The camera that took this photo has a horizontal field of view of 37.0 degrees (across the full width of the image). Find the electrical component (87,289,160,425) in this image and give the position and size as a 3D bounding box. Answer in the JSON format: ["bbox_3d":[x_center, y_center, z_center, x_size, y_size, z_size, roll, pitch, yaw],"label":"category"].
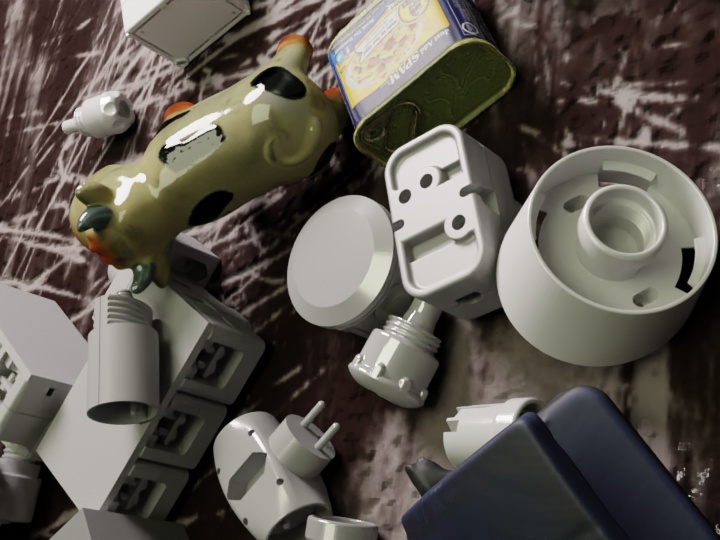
[{"bbox_3d":[-0.146,0.050,0.664,0.043,0.043,0.081,-24,58,32],"label":"electrical component"}]

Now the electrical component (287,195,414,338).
[{"bbox_3d":[0.000,0.000,0.642,0.080,0.051,0.080,-16,63,35],"label":"electrical component"}]

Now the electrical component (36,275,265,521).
[{"bbox_3d":[-0.138,0.086,0.717,0.089,0.062,0.150,35,97,43],"label":"electrical component"}]

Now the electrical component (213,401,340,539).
[{"bbox_3d":[-0.042,0.113,0.638,0.079,0.043,0.077,-50,48,14],"label":"electrical component"}]

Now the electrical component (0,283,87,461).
[{"bbox_3d":[-0.250,0.073,0.800,0.150,0.089,0.061,39,100,42],"label":"electrical component"}]

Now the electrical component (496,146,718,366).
[{"bbox_3d":[0.120,-0.008,0.524,0.099,0.064,0.099,1,64,-2],"label":"electrical component"}]

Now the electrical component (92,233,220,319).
[{"bbox_3d":[-0.156,0.005,0.775,0.076,0.047,0.083,35,97,40],"label":"electrical component"}]

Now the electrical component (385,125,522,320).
[{"bbox_3d":[0.057,-0.024,0.598,0.054,0.059,0.095,-26,58,31],"label":"electrical component"}]

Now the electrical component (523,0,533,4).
[{"bbox_3d":[0.117,-0.191,0.626,0.078,0.040,0.040,-55,47,9],"label":"electrical component"}]

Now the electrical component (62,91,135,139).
[{"bbox_3d":[-0.218,-0.124,0.884,0.061,0.035,0.035,-13,65,24],"label":"electrical component"}]

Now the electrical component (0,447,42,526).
[{"bbox_3d":[-0.260,0.154,0.809,0.040,0.040,0.078,0,73,41],"label":"electrical component"}]

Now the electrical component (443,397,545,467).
[{"bbox_3d":[0.072,0.087,0.555,0.046,0.040,0.040,-9,67,43],"label":"electrical component"}]

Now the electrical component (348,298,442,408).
[{"bbox_3d":[0.026,0.044,0.608,0.048,0.048,0.062,22,81,43],"label":"electrical component"}]

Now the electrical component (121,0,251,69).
[{"bbox_3d":[-0.132,-0.216,0.834,0.096,0.062,0.061,-32,55,27],"label":"electrical component"}]

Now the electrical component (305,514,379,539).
[{"bbox_3d":[-0.012,0.162,0.597,0.040,0.040,0.046,1,79,41],"label":"electrical component"}]
